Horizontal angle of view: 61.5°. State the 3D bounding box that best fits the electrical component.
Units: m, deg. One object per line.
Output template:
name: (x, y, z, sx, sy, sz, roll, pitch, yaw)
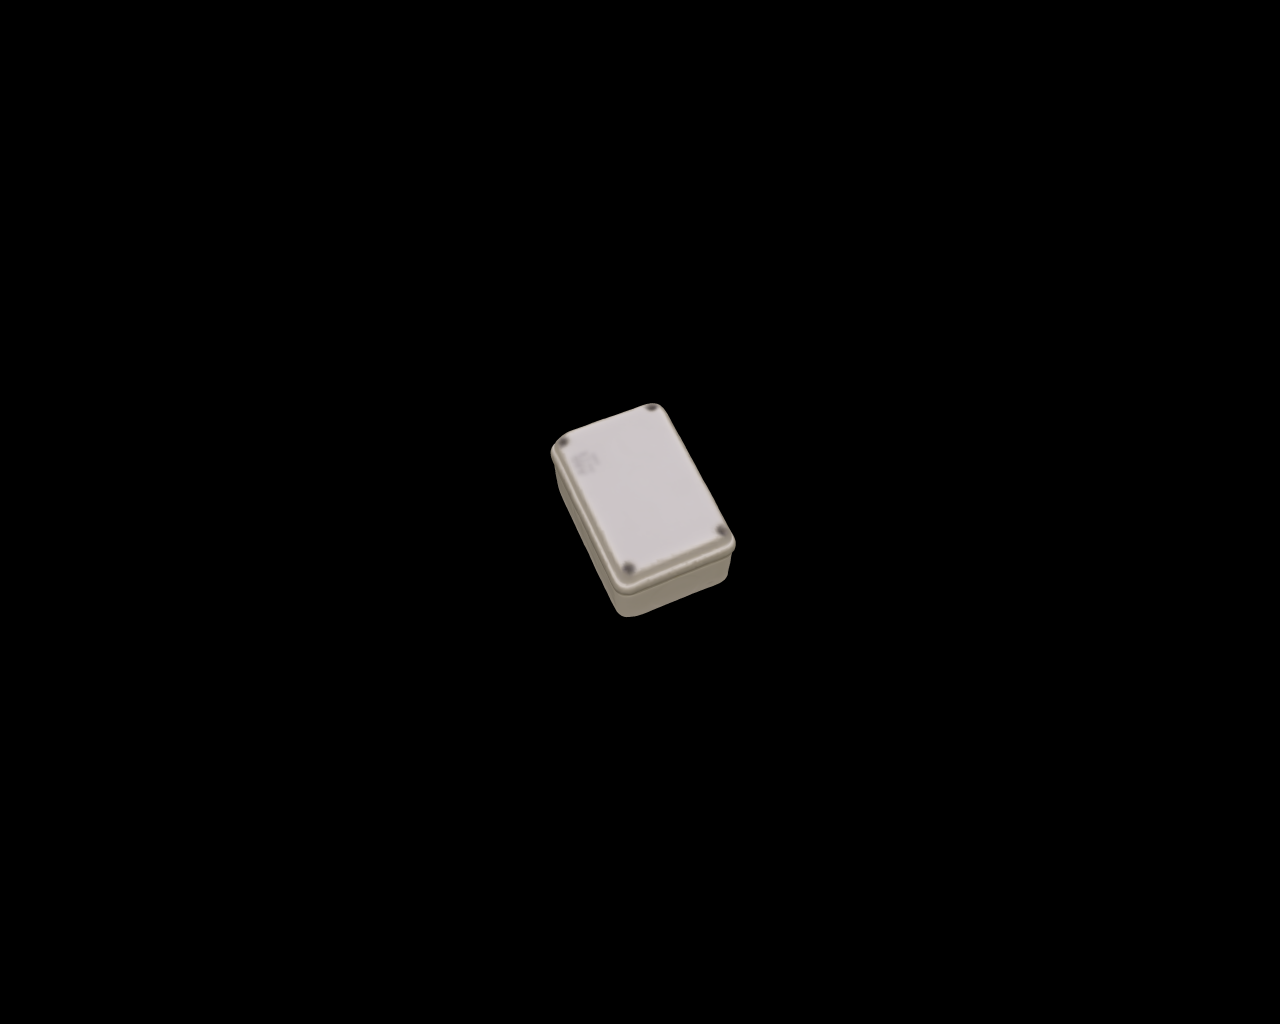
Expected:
electrical component: (0.001, -0.003, 0.650, 0.078, 0.113, 0.057, -21, -28, -12)
